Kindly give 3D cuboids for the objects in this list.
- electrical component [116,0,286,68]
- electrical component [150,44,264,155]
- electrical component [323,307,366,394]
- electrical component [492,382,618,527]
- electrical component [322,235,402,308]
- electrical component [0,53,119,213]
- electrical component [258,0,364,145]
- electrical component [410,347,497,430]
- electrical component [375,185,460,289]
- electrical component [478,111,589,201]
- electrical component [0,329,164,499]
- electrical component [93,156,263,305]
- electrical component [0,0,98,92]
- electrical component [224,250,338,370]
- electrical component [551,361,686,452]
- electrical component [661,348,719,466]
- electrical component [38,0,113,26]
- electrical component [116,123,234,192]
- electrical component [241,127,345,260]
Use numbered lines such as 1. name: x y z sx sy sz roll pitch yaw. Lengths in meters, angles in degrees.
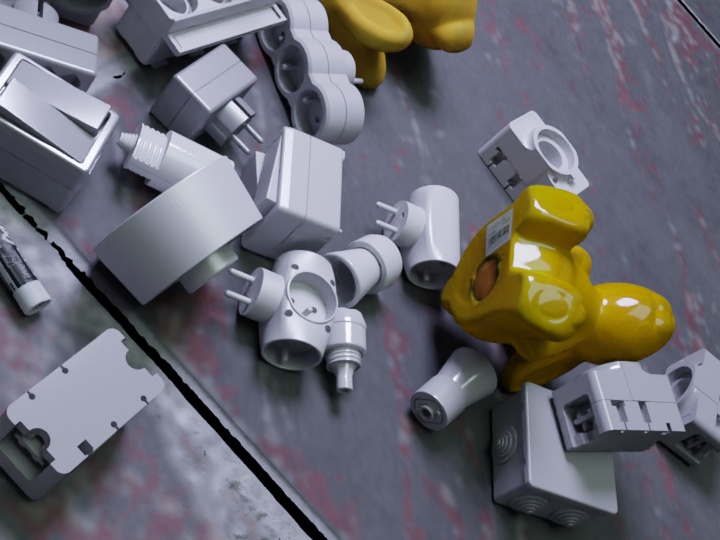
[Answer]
1. electrical component: -0.128 -0.207 0.853 0.121 0.063 0.078 -31 83 -45
2. electrical component: -0.106 -0.121 0.825 0.076 0.047 0.065 46 45 -3
3. electrical component: -0.012 0.060 0.788 0.035 0.035 0.061 16 55 -29
4. electrical component: 0.150 0.147 0.845 0.100 0.048 0.099 22 51 -25
5. electrical component: 0.000 0.000 0.829 0.055 0.045 0.045 -27 80 -45
6. electrical component: -0.218 -0.096 0.714 0.096 0.061 0.061 32 47 -17
7. electrical component: -0.029 -0.169 0.912 0.074 0.052 0.138 -6 66 -40
8. electrical component: 0.070 0.093 0.825 0.065 0.044 0.044 -34 86 -40
9. electrical component: 0.046 -0.033 0.887 0.079 0.043 0.077 21 51 -25
10. electrical component: 0.166 -0.098 1.013 0.050 0.056 0.089 -32 84 -45
11. electrical component: -0.170 0.086 0.635 0.050 0.056 0.089 48 45 -2
12. electrical component: -0.115 -0.020 0.714 0.060 0.108 0.108 54 45 -4
13. electrical component: -0.232 -0.164 0.757 0.083 0.047 0.075 14 54 -31
14. electrical component: -0.060 0.022 0.769 0.079 0.044 0.077 24 50 -24
15. electrical component: 0.200 0.107 0.837 0.089 0.050 0.055 7 59 -34
16. electrical component: 0.305 0.122 0.979 0.056 0.050 0.089 38 46 -12
17. electrical component: -0.204 -0.228 0.790 0.050 0.089 0.055 15 54 -30
18. electrical component: -0.137 -0.077 0.776 0.081 0.043 0.043 26 50 -22
19. electrical component: -0.054 -0.061 0.816 0.061 0.062 0.096 20 52 -26
